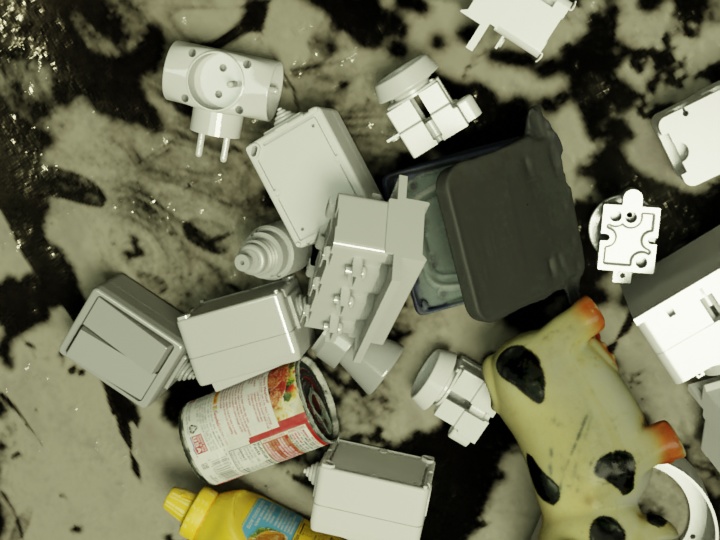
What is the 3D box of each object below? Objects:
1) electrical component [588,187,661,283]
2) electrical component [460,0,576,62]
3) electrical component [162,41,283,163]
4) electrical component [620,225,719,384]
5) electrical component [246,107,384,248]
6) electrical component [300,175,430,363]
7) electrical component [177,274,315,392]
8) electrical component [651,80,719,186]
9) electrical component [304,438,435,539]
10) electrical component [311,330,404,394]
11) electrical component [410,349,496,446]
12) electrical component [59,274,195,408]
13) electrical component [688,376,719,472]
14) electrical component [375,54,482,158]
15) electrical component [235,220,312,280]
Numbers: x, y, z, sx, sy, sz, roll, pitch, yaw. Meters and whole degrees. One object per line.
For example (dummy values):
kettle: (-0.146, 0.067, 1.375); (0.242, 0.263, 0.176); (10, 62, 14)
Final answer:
electrical component: (0.183, -0.026, 0.740); (0.048, 0.055, 0.066); (5, 102, 8)
electrical component: (0.107, -0.177, 0.728); (0.064, 0.042, 0.081); (33, 105, 0)
electrical component: (-0.101, -0.118, 0.772); (0.077, 0.044, 0.079); (13, 103, 6)
electrical component: (0.272, -0.003, 0.704); (0.186, 0.105, 0.060); (-33, 95, 14)
electrical component: (-0.032, -0.072, 0.765); (0.062, 0.061, 0.096); (-28, 89, 15)
electrical component: (0.000, 0.000, 0.723); (0.063, 0.121, 0.078); (10, 59, -8)
electrical component: (-0.075, 0.045, 0.792); (0.096, 0.061, 0.061); (-16, 98, 12)
electrical component: (0.246, -0.099, 0.715); (0.089, 0.055, 0.050); (-26, 96, 13)
electrical component: (0.003, 0.169, 0.804); (0.096, 0.061, 0.061); (11, 103, 7)
electrical component: (-0.002, 0.058, 0.792); (0.055, 0.045, 0.045); (36, 104, 1)
electrical component: (0.071, 0.089, 0.787); (0.055, 0.048, 0.066); (31, 104, -6)
electrical component: (-0.167, 0.057, 0.809); (0.096, 0.061, 0.061); (34, 104, 1)
electrical component: (0.266, 0.111, 0.746); (0.042, 0.081, 0.063); (-14, 128, -9)
electrical component: (0.042, -0.116, 0.750); (0.066, 0.048, 0.055); (-30, 103, 13)
electrical component: (-0.065, -0.012, 0.774); (0.040, 0.078, 0.040); (5, 103, 23)
